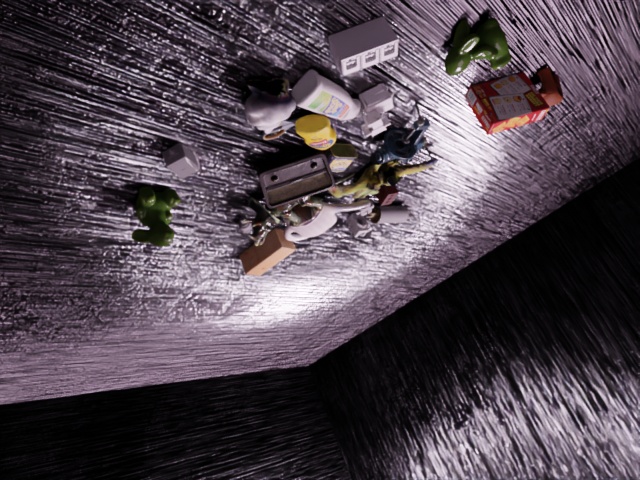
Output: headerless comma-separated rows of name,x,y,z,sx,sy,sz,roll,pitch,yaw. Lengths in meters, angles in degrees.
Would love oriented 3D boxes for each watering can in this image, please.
watering can,0.006,-0.097,1.921,0.346,0.106,0.221,-28,154,11

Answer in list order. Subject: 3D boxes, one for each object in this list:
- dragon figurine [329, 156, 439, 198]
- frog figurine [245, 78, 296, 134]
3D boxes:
dragon figurine,0.220,-0.222,1.912,0.412,0.123,0.240,-10,169,-23
frog figurine,-0.130,-0.328,1.334,0.139,0.124,0.155,-31,150,-33
